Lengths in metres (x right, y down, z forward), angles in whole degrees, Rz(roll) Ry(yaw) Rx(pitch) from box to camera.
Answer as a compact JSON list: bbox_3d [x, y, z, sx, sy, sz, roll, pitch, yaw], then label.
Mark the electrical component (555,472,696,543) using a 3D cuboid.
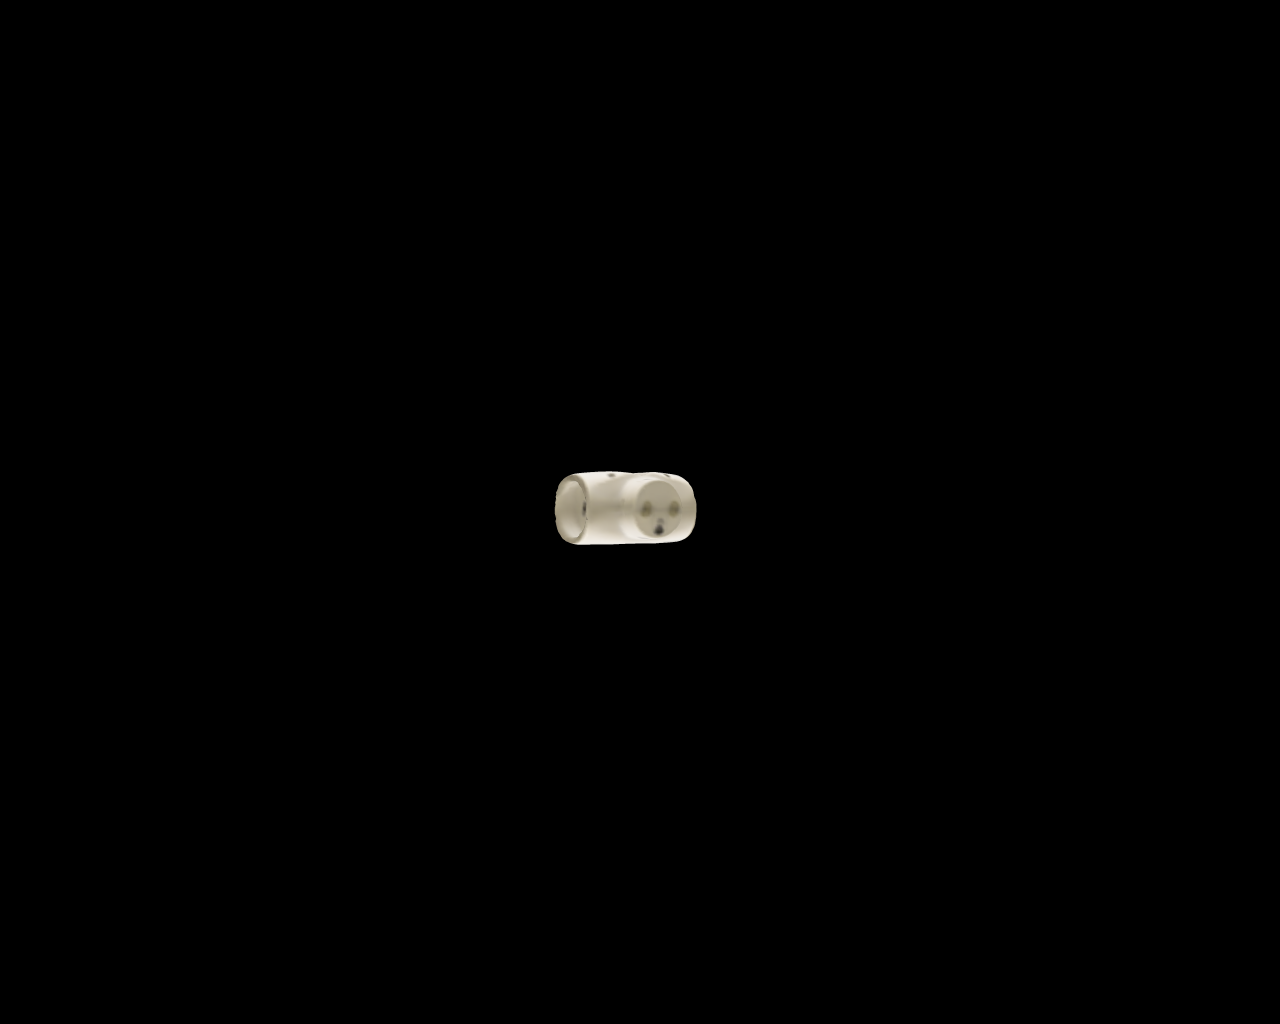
[{"bbox_3d":[0.001,-0.003,0.650,0.077,0.043,0.079,0,0,-32],"label":"electrical component"}]
